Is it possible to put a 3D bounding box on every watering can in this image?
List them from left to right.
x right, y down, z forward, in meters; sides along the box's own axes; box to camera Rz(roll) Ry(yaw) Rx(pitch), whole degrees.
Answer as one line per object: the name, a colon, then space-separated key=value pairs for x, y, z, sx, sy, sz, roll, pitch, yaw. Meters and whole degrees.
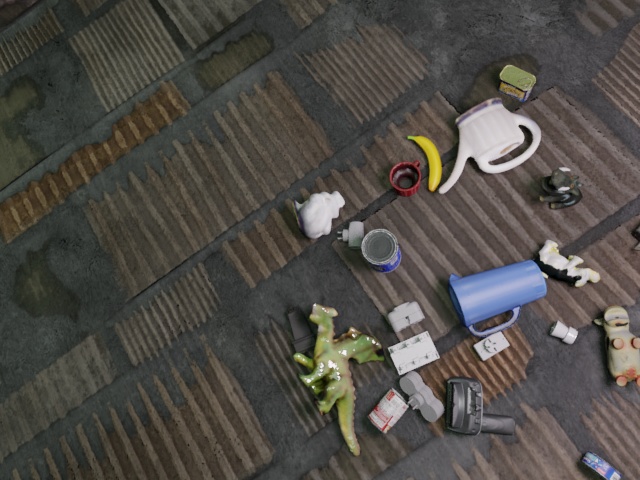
watering can: x=0.476 y=-0.290 z=1.542 sx=0.347 sy=0.102 sz=0.227 roll=-25 pitch=70 yaw=3

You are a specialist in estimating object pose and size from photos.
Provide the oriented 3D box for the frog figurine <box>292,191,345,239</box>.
frog figurine: x=0.005 y=-0.079 z=1.579 sx=0.159 sy=0.124 sz=0.136 roll=-16 pitch=106 yaw=-2

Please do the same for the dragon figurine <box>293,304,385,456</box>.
dragon figurine: x=0.075 y=0.365 z=1.450 sx=0.243 sy=0.121 sz=0.411 roll=-34 pitch=87 yaw=-5
